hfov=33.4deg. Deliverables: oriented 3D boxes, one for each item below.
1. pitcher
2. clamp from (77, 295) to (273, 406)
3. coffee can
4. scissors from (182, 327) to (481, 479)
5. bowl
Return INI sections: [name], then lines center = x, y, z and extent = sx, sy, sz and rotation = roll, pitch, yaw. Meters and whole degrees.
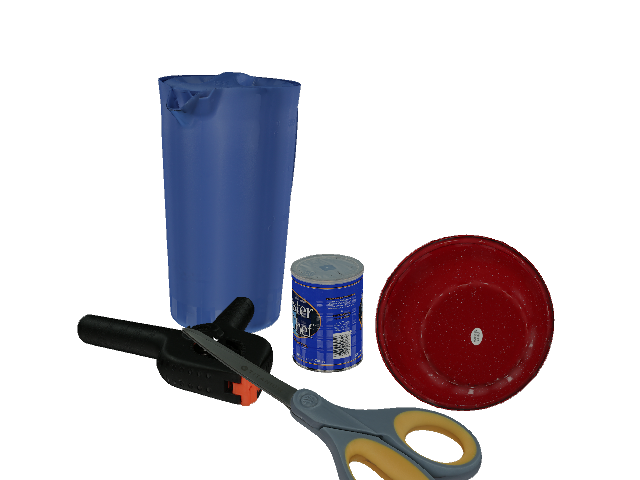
[pitcher]
center = -0.083, -0.040, 1.031
extent = 0.149, 0.243, 0.145
rotation = -1, 14, -15
[clamp]
center = -0.092, 0.087, 0.897
extent = 0.164, 0.036, 0.210
rotation = -9, 16, -32
[coffee can]
center = 0.010, 0.102, 1.513
extent = 0.103, 0.140, 0.103
rotation = -1, 20, 0
[scissors]
center = 0.012, 0.096, 0.629
extent = 0.096, 0.016, 0.202
rotation = -20, 45, -34
[bowl]
center = 0.130, 0.078, 0.933
extent = 0.162, 0.162, 0.055
rotation = 0, 7, -1
